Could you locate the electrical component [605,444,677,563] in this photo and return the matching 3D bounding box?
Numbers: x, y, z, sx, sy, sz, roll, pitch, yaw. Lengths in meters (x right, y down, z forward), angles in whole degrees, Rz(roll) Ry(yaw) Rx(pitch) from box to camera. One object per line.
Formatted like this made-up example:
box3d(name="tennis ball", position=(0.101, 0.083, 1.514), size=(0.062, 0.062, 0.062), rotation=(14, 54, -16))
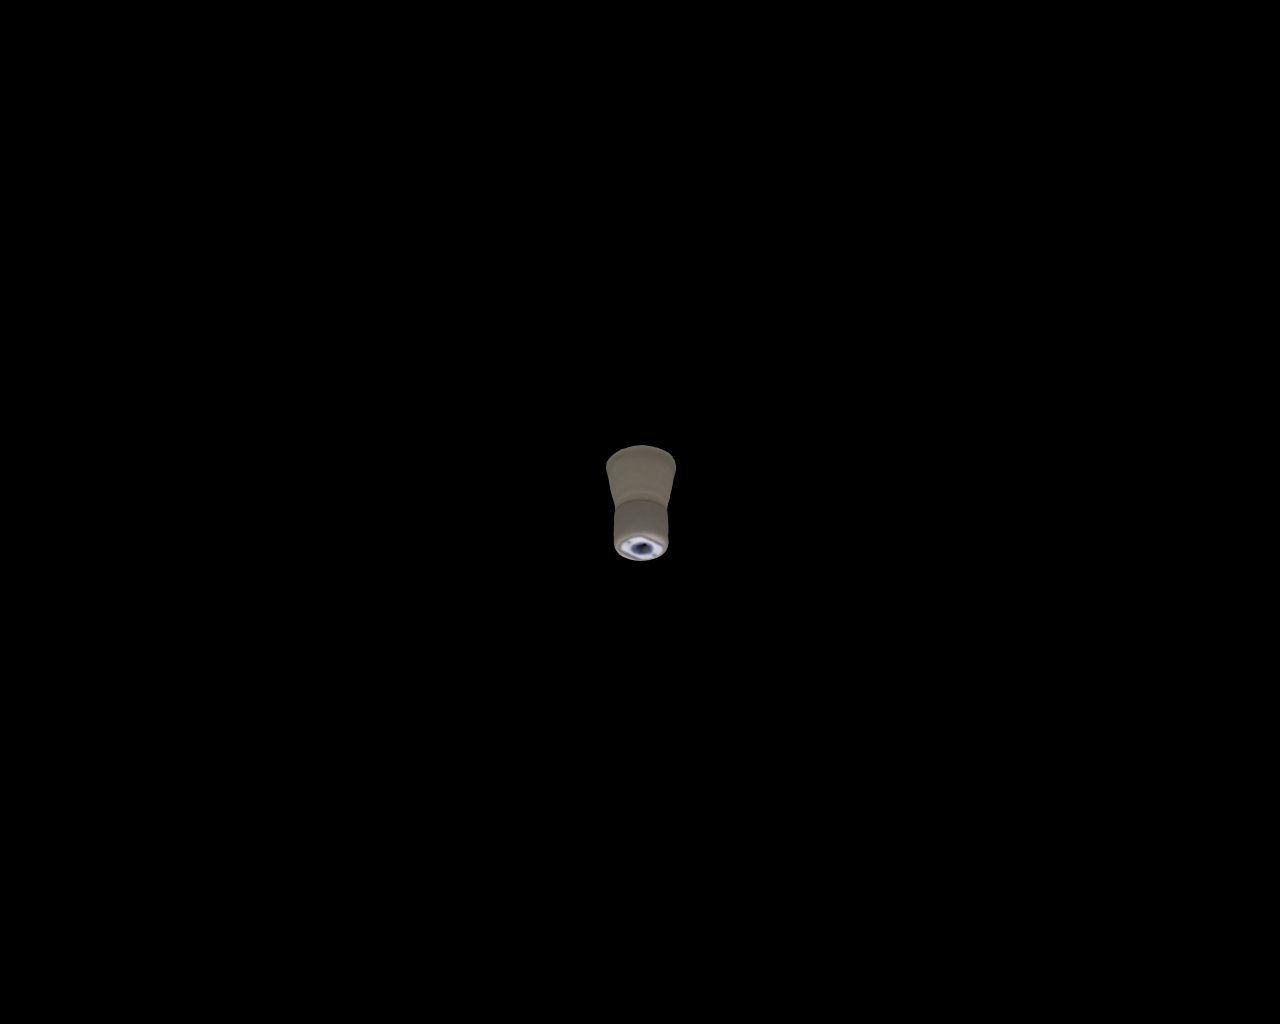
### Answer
box3d(name="electrical component", position=(0.001, -0.003, 0.650), size=(0.044, 0.065, 0.044), rotation=(0, -34, 0))
